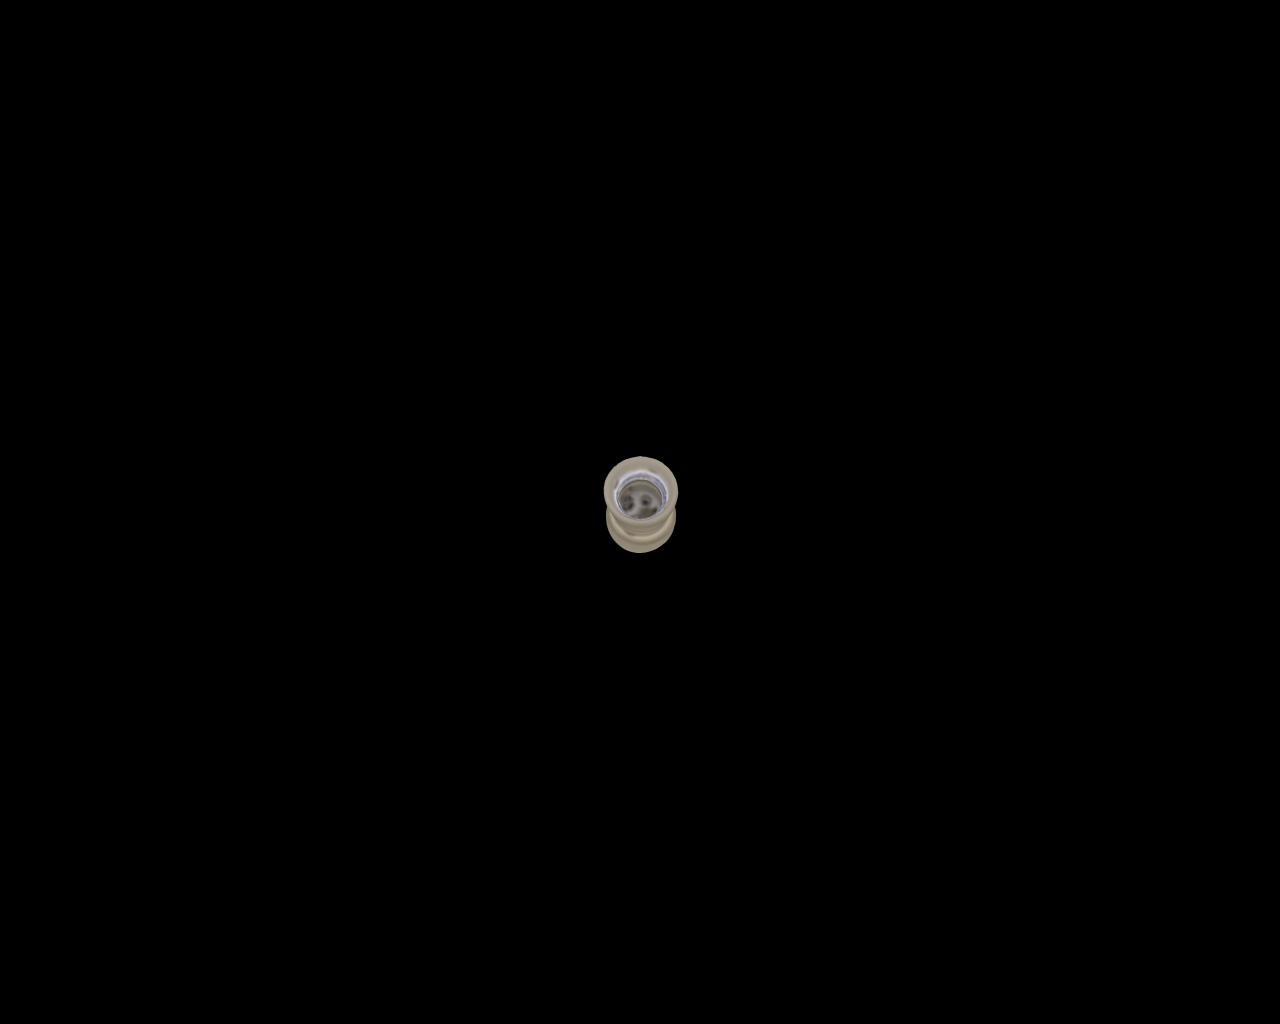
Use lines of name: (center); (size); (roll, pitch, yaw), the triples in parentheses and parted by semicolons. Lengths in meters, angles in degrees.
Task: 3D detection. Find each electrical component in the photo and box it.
electrical component: (0.001, -0.003, 0.650); (0.045, 0.045, 0.055); (0, -23, 0)
